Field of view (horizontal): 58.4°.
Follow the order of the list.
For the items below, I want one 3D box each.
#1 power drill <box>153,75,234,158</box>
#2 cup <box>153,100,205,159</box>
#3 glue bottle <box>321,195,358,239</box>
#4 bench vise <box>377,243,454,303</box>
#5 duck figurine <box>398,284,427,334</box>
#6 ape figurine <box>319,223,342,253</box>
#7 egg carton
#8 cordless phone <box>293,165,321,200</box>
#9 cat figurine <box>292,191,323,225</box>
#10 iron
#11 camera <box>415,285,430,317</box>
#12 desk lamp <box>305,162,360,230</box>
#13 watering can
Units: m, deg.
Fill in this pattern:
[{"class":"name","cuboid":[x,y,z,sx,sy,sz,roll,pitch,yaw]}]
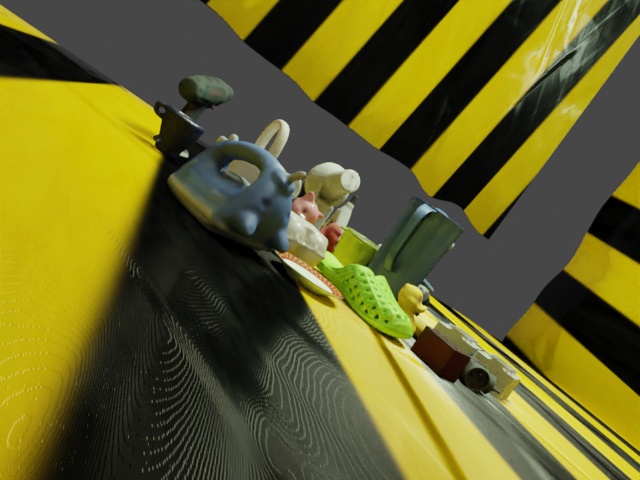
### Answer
[{"class":"power drill","cuboid":[-0.298,-0.303,1.366,0.075,0.208,0.230,35,5,3]},{"class":"cup","cuboid":[-0.315,-0.229,1.205,0.118,0.095,0.092,35,5,-2]},{"class":"glue bottle","cuboid":[0.055,-0.057,1.633,0.037,0.173,0.078,33,5,-30]},{"class":"bench vise","cuboid":[0.257,0.062,1.595,0.207,0.219,0.121,35,5,-5]},{"class":"duck figurine","cuboid":[0.155,0.122,1.089,0.104,0.086,0.077,35,5,-5]},{"class":"ape figurine","cuboid":[0.011,0.004,1.209,0.076,0.092,0.078,39,6,39]},{"class":"egg carton","cuboid":[-0.050,-0.007,1.030,0.107,0.069,0.150,33,5,-24]},{"class":"cordless phone","cuboid":[-0.055,-0.134,1.548,0.094,0.185,0.147,35,5,2]},{"class":"cat figurine","cuboid":[-0.059,-0.060,1.195,0.128,0.117,0.067,35,5,-6]},{"class":"iron","cuboid":[-0.129,-0.090,0.851,0.257,0.141,0.119,39,6,37]},{"class":"camera","cuboid":[0.227,0.131,1.427,0.137,0.101,0.142,32,6,-36]},{"class":"desk lamp","cuboid":[0.012,-0.094,1.454,0.118,0.213,0.203,34,5,-19]},{"class":"watering can","cuboid":[-0.113,-0.130,1.044,0.100,0.194,0.174,39,6,41]}]
